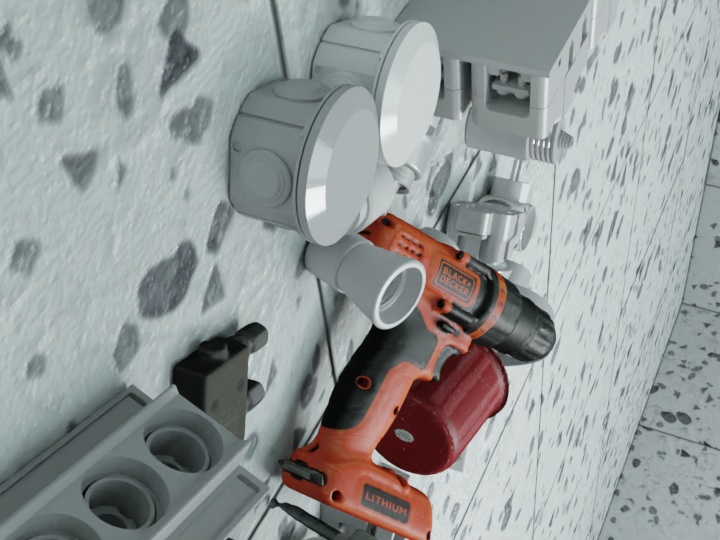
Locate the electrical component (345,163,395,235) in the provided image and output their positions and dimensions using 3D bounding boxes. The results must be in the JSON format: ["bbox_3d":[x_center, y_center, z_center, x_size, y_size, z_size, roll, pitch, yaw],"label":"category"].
[{"bbox_3d":[-0.010,-0.038,0.605,0.078,0.040,0.040,-41,142,-56],"label":"electrical component"}]

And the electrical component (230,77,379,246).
[{"bbox_3d":[-0.026,-0.056,0.537,0.080,0.051,0.080,16,90,-69],"label":"electrical component"}]

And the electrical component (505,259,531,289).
[{"bbox_3d":[0.131,0.040,1.020,0.079,0.043,0.077,62,47,-62],"label":"electrical component"}]

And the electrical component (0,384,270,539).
[{"bbox_3d":[-0.104,0.108,0.439,0.121,0.079,0.063,-41,164,-55],"label":"electrical component"}]

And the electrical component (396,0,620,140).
[{"bbox_3d":[0.103,-0.169,0.707,0.186,0.105,0.060,-58,154,-36],"label":"electrical component"}]

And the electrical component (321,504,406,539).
[{"bbox_3d":[0.006,0.180,0.785,0.066,0.055,0.048,-44,144,-53],"label":"electrical component"}]

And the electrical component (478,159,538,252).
[{"bbox_3d":[0.132,-0.059,0.949,0.077,0.044,0.079,-5,110,-68],"label":"electrical component"}]

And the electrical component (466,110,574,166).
[{"bbox_3d":[0.129,-0.109,0.853,0.043,0.081,0.043,16,90,-69],"label":"electrical component"}]

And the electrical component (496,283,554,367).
[{"bbox_3d":[0.115,0.051,0.916,0.099,0.099,0.064,69,36,-58],"label":"electrical component"}]

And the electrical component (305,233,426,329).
[{"bbox_3d":[0.000,0.000,0.624,0.044,0.065,0.044,-33,140,-33],"label":"electrical component"}]

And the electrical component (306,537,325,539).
[{"bbox_3d":[-0.029,0.202,0.729,0.062,0.043,0.043,-46,146,-54],"label":"electrical component"}]

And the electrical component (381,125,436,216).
[{"bbox_3d":[0.018,-0.064,0.656,0.062,0.043,0.043,-69,159,-10],"label":"electrical component"}]

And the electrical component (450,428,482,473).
[{"bbox_3d":[0.090,0.133,0.978,0.077,0.047,0.065,-35,137,-60],"label":"electrical component"}]

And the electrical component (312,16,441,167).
[{"bbox_3d":[0.010,-0.101,0.597,0.080,0.051,0.080,-51,149,-47],"label":"electrical component"}]

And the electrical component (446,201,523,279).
[{"bbox_3d":[0.098,-0.022,0.872,0.078,0.058,0.057,-17,118,-66],"label":"electrical component"}]

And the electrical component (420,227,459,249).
[{"bbox_3d":[0.050,0.002,0.783,0.081,0.043,0.043,-63,158,-48],"label":"electrical component"}]
